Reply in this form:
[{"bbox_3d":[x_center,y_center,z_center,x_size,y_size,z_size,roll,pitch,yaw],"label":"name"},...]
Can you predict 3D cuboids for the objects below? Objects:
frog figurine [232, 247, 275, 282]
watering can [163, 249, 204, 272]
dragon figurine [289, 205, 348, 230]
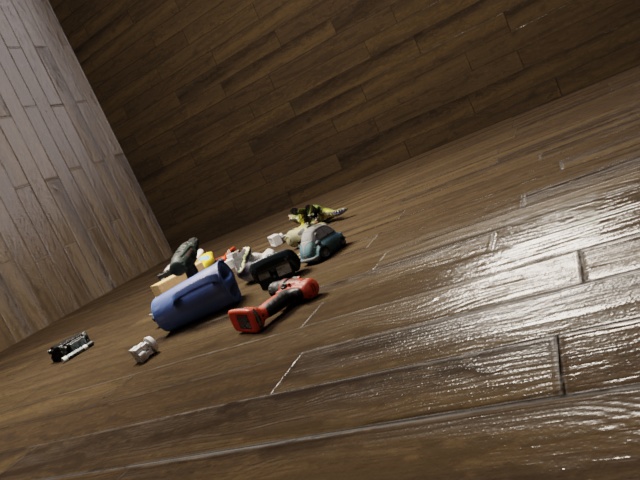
[{"bbox_3d":[-0.198,0.084,1.717,0.159,0.125,0.135,16,-42,-31],"label":"frog figurine"},{"bbox_3d":[-0.673,0.166,2.389,0.221,0.103,0.355,-26,20,48],"label":"watering can"},{"bbox_3d":[0.007,-0.116,2.307,0.408,0.121,0.245,-7,9,35],"label":"dragon figurine"}]
